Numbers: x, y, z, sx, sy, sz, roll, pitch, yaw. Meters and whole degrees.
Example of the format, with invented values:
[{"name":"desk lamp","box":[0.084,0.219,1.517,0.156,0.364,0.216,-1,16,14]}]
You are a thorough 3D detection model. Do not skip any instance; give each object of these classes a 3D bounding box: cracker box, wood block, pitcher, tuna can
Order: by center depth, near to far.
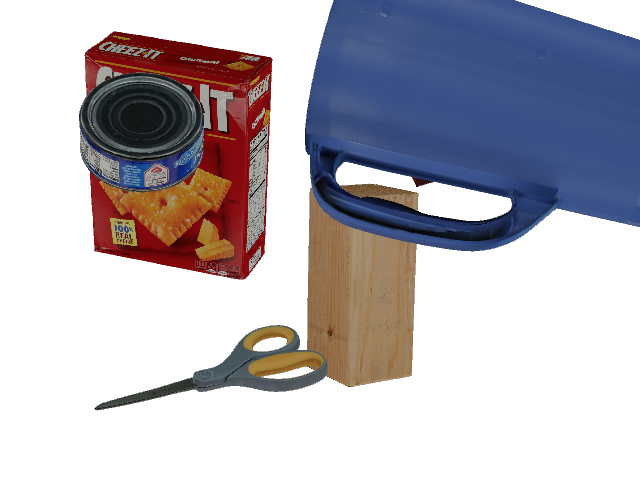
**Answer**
[{"name":"pitcher","box":[0.115,-0.078,0.669,0.243,0.149,0.145,16,29,7]},{"name":"tuna can","box":[-0.123,-0.076,0.736,0.086,0.086,0.034,0,-38,-9]},{"name":"cracker box","box":[-0.136,-0.078,1.024,0.164,0.214,0.072,11,31,12]},{"name":"wood block","box":[0.045,0.046,1.184,0.090,0.206,0.091,-5,13,-32]}]

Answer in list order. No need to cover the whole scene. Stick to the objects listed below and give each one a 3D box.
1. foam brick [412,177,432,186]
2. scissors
[{"name":"foam brick","box":[0.097,-0.094,0.902,0.053,0.051,0.078,-16,-34,-8]},{"name":"scissors","box":[-0.095,0.111,0.941,0.201,0.016,0.096,-4,29,-6]}]
